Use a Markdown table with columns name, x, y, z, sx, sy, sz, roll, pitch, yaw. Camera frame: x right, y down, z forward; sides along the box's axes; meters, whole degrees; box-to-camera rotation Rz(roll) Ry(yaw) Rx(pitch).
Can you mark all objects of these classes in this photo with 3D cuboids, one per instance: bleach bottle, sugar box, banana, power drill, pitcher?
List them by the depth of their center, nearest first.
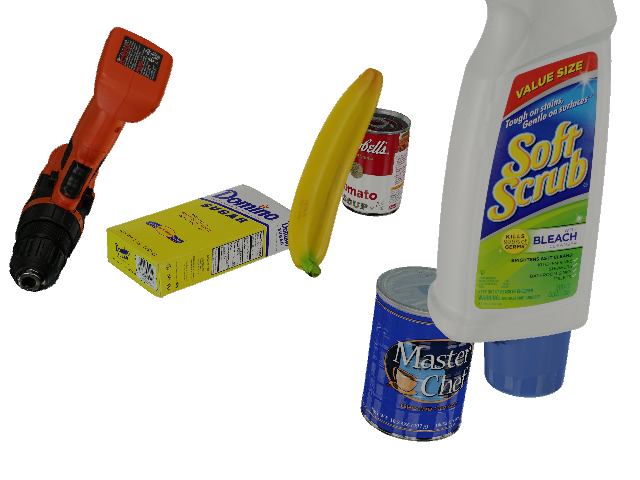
| name | x | y | z | sx | sy | sz | roll | pitch | yaw |
| --- | --- | --- | --- | --- | --- | --- | --- | --- | --- |
| bleach bottle | 0.116 | -0.065 | 0.624 | 0.102 | 0.251 | 0.068 | -5 | 27 | -6 |
| power drill | -0.192 | -0.068 | 0.871 | 0.057 | 0.188 | 0.184 | 27 | 32 | -19 |
| banana | 0.010 | -0.051 | 0.897 | 0.037 | 0.197 | 0.070 | 28 | -24 | -29 |
| sugar box | -0.118 | -0.004 | 1.084 | 0.175 | 0.048 | 0.093 | -24 | 40 | -36 |
| pitcher | 0.270 | 0.084 | 1.423 | 0.149 | 0.243 | 0.145 | 4 | 20 | 11 |

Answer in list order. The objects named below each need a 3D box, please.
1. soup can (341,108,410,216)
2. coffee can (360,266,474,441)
| name | x | y | z | sx | sy | sz | roll | pitch | yaw |
| --- | --- | --- | --- | --- | --- | --- | --- | --- | --- |
| soup can | 0.060 | -0.086 | 1.175 | 0.068 | 0.102 | 0.068 | 4 | 29 | -2 |
| coffee can | 0.098 | 0.109 | 1.045 | 0.103 | 0.140 | 0.103 | 5 | 22 | -2 |
